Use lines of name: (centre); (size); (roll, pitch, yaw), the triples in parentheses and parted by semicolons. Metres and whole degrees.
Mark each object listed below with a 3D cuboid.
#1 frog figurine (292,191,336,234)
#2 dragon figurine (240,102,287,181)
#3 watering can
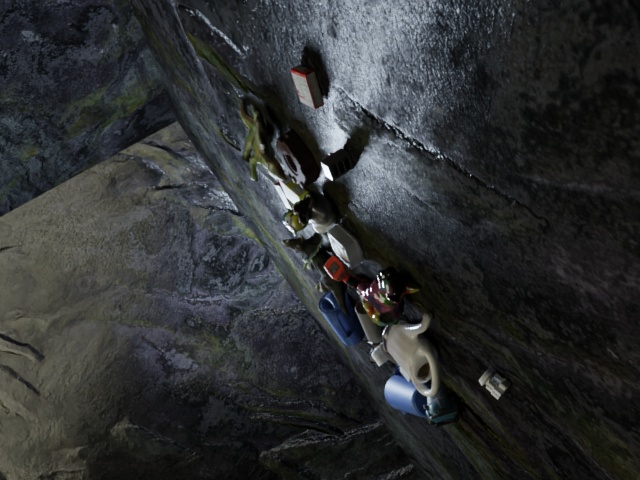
frog figurine: (0.005, -0.083, 1.645); (0.158, 0.122, 0.138); (21, -177, -38)
dragon figurine: (-0.201, -0.354, 1.707); (0.238, 0.123, 0.416); (114, 136, -64)
watering can: (0.275, 0.301, 1.513); (0.227, 0.105, 0.340); (40, 145, 53)
